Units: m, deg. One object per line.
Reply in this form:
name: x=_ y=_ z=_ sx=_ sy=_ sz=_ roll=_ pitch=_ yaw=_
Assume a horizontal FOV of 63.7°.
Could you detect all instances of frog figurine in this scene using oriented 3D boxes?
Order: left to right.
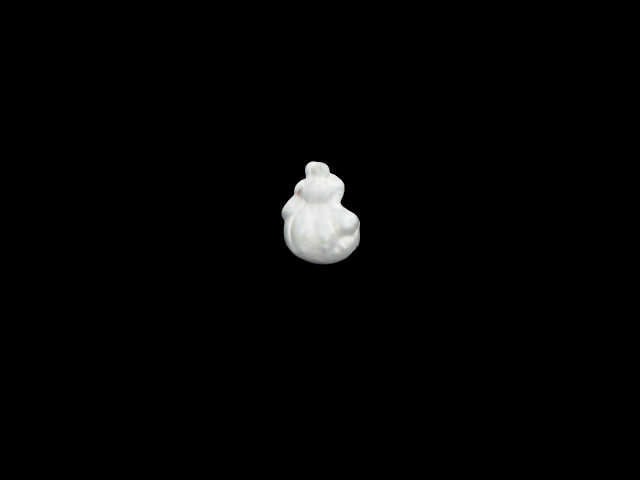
frog figurine: x=0.003 y=-0.043 z=0.850 sx=0.138 sy=0.155 sz=0.125 roll=26 pitch=46 yaw=28
